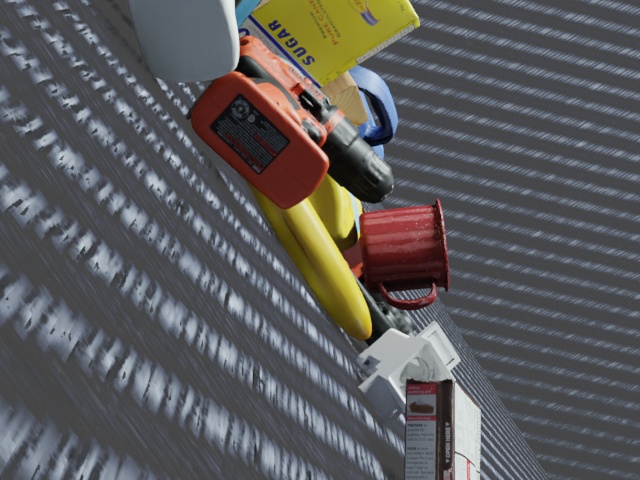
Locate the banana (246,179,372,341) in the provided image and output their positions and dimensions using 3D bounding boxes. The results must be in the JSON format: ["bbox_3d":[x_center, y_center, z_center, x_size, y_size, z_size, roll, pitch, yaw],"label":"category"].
[{"bbox_3d":[-0.010,-0.001,0.879,0.198,0.037,0.069,59,7,-1],"label":"banana"}]

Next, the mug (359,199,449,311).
[{"bbox_3d":[0.083,0.019,1.051,0.093,0.081,0.117,80,5,-55],"label":"mug"}]

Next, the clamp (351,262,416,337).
[{"bbox_3d":[0.087,0.102,1.144,0.171,0.039,0.120,52,-6,-11],"label":"clamp"}]

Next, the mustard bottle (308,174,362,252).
[{"bbox_3d":[0.007,-0.036,1.079,0.191,0.058,0.096,25,45,-79],"label":"mustard bottle"}]

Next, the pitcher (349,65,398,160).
[{"bbox_3d":[0.007,-0.147,1.266,0.149,0.145,0.242,61,3,30],"label":"pitcher"}]

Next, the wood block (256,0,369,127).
[{"bbox_3d":[-0.044,-0.198,1.113,0.206,0.090,0.090,58,1,21],"label":"wood block"}]

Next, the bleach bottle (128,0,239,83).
[{"bbox_3d":[-0.094,-0.234,0.792,0.102,0.068,0.251,80,6,-47],"label":"bleach bottle"}]

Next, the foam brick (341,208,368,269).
[{"bbox_3d":[0.052,0.011,1.254,0.078,0.051,0.053,61,6,19],"label":"foam brick"}]

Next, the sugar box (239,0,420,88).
[{"bbox_3d":[-0.004,-0.198,1.013,0.093,0.176,0.048,58,5,3],"label":"sugar box"}]

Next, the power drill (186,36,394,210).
[{"bbox_3d":[-0.020,-0.081,0.841,0.184,0.057,0.187,41,15,-3],"label":"power drill"}]

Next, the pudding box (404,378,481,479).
[{"bbox_3d":[0.090,0.155,0.771,0.113,0.039,0.090,50,39,-64],"label":"pudding box"}]

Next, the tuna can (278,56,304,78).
[{"bbox_3d":[-0.047,-0.122,0.957,0.086,0.034,0.086,15,65,-35],"label":"tuna can"}]

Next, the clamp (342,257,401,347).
[{"bbox_3d":[0.059,0.087,0.983,0.165,0.036,0.209,52,1,42],"label":"clamp"}]
